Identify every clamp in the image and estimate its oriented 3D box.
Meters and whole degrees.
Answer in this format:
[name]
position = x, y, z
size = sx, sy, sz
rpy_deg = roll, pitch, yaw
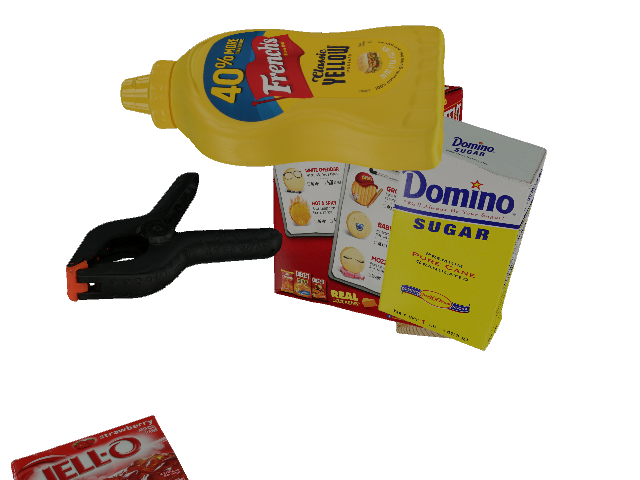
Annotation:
[clamp]
position = -0.129, -0.003, 0.841
size = 0.171, 0.039, 0.120
rpy_deg = -17, 36, -32

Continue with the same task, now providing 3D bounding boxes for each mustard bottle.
[mustard bottle]
position = -0.023, -0.086, 0.631
size = 0.192, 0.096, 0.058
rpy_deg = 1, -38, 7

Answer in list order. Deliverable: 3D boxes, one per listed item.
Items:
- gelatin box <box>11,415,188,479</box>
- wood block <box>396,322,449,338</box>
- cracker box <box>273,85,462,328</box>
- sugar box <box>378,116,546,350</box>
[gelatin box]
position = -0.124, 0.141, 0.606
size = 0.089, 0.030, 0.073
rpy_deg = -15, 28, -19
[wood block]
position = 0.176, 0.061, 1.622
size = 0.091, 0.090, 0.206
rpy_deg = 4, 22, 12
[cracker box]
position = 0.042, -0.042, 0.985
size = 0.164, 0.214, 0.072
rpy_deg = 12, 23, 27
[sugar box]
position = 0.098, -0.003, 0.778
size = 0.093, 0.176, 0.048
rpy_deg = 20, 49, 15
